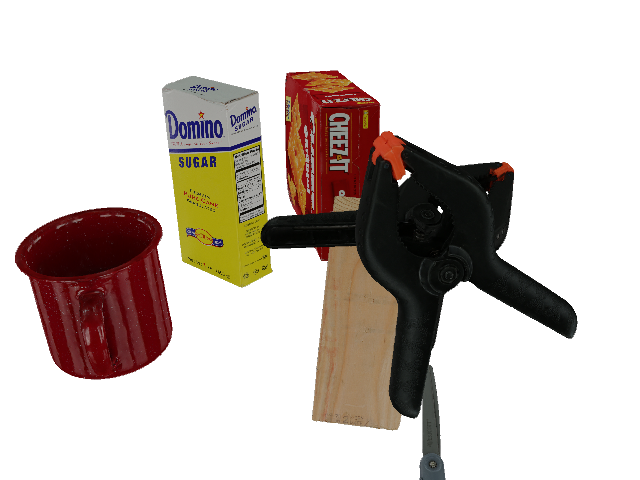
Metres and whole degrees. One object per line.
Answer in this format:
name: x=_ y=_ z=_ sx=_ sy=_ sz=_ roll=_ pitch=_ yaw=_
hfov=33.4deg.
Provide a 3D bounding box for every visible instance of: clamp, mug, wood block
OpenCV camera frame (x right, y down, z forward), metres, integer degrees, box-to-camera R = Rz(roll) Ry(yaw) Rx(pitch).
clamp: x=0.062 y=0.022 z=0.607 sx=0.120 sy=0.171 sz=0.039 roll=-37 pitch=22 yaw=-2
clamp: x=0.083 y=0.001 z=0.811 sx=0.209 sy=0.036 sz=0.165 roll=-25 pitch=52 yaw=-28
mug: x=-0.140 y=0.041 z=0.682 sx=0.093 sy=0.081 sz=0.117 roll=-11 pitch=29 yaw=-7
wood block: x=0.046 y=0.072 z=1.044 sx=0.090 sy=0.206 sz=0.090 roll=6 pitch=26 yaw=1

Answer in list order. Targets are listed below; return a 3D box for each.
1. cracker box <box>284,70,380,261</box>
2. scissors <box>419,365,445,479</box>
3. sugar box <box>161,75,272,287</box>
cracker box: x=0.010 y=-0.088 z=1.160 sx=0.072 sy=0.164 sz=0.214 roll=-4 pitch=18 yaw=-9
scissors: x=0.073 y=0.191 z=0.853 sx=0.096 sy=0.202 sz=0.016 roll=-8 pitch=-37 yaw=-12
sugar box: x=-0.094 y=-0.054 z=0.967 sx=0.093 sy=0.176 sz=0.048 roll=19 pitch=35 yaw=42
